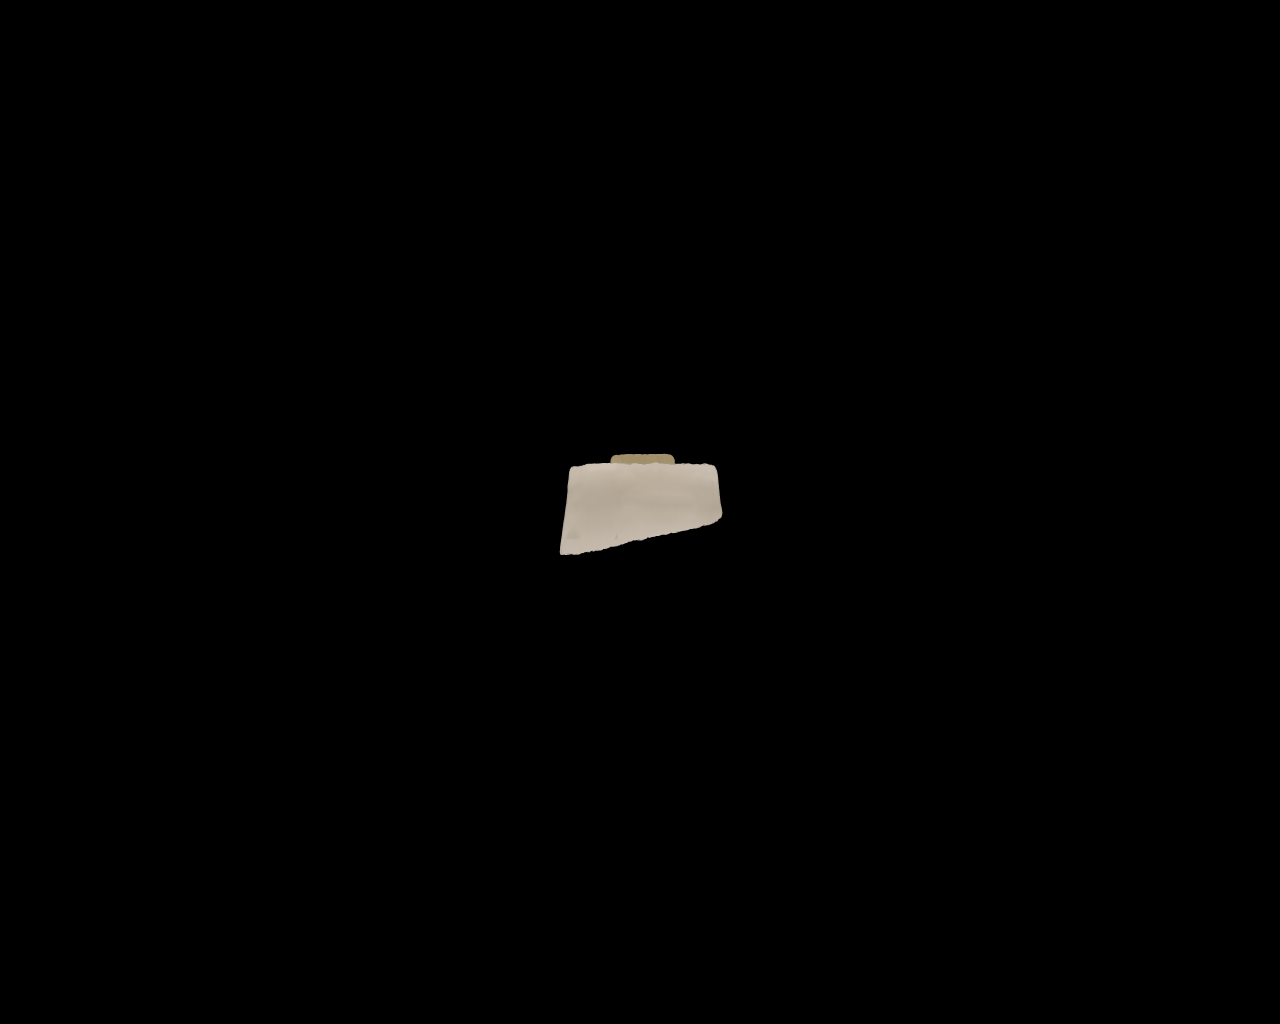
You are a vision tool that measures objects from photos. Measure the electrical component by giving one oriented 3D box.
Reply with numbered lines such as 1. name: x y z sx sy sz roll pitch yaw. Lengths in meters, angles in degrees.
1. electrical component: 0.001 -0.003 0.650 0.099 0.064 0.099 0 -2 0
